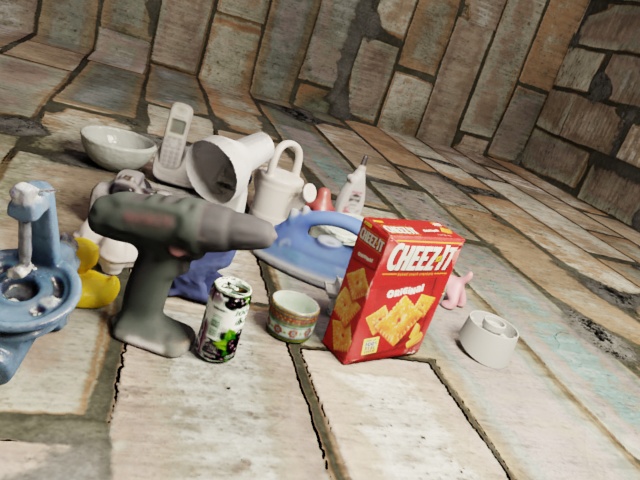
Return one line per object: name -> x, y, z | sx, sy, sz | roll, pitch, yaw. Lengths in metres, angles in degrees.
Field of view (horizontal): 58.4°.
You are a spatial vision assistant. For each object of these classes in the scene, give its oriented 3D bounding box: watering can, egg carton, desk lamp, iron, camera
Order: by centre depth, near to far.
egg carton -> -0.309, 0.000, 0.920 | 0.107, 0.069, 0.151 | 25, 21, 18
camera -> -0.335, -0.078, 1.057 | 0.143, 0.101, 0.136 | 15, 20, -10
iron -> 0.010, 0.004, 1.082 | 0.258, 0.141, 0.118 | 18, 20, 0
desk lamp -> -0.167, -0.103, 1.102 | 0.117, 0.213, 0.204 | 26, 21, 20
watering can -> -0.080, -0.122, 1.255 | 0.172, 0.194, 0.101 | 24, 21, 14

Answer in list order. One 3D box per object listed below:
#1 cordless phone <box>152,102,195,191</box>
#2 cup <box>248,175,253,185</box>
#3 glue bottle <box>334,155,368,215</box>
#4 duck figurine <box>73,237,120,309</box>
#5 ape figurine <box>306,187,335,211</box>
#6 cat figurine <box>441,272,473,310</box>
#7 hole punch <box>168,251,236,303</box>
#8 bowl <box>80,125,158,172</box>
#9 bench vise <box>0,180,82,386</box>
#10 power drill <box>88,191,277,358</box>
cordless phone -> -0.296, -0.210, 1.310 | 0.148, 0.185, 0.094 | 14, 21, -12
cup -> -0.217, -0.122, 1.282 | 0.118, 0.095, 0.091 | 13, 21, -14
glue bottle -> 0.091, -0.138, 1.476 | 0.078, 0.173, 0.037 | 3, 25, -36
duck figurine -> -0.323, 0.040, 0.781 | 0.104, 0.086, 0.077 | 16, 20, -7
ape figurine -> 0.003, -0.082, 1.373 | 0.078, 0.092, 0.076 | 16, 20, -5
cat figurine -> 0.254, 0.063, 1.175 | 0.127, 0.118, 0.067 | 32, 24, 33
hole punch -> -0.185, 0.039, 0.896 | 0.101, 0.091, 0.108 | 16, 20, -6
bowl -> -0.460, -0.199, 1.300 | 0.167, 0.075, 0.167 | 16, 20, -6
bench vise -> -0.326, 0.020, 0.635 | 0.122, 0.220, 0.207 | 9, 22, -25
power drill -> -0.185, 0.038, 0.728 | 0.229, 0.208, 0.075 | 19, 20, 1
